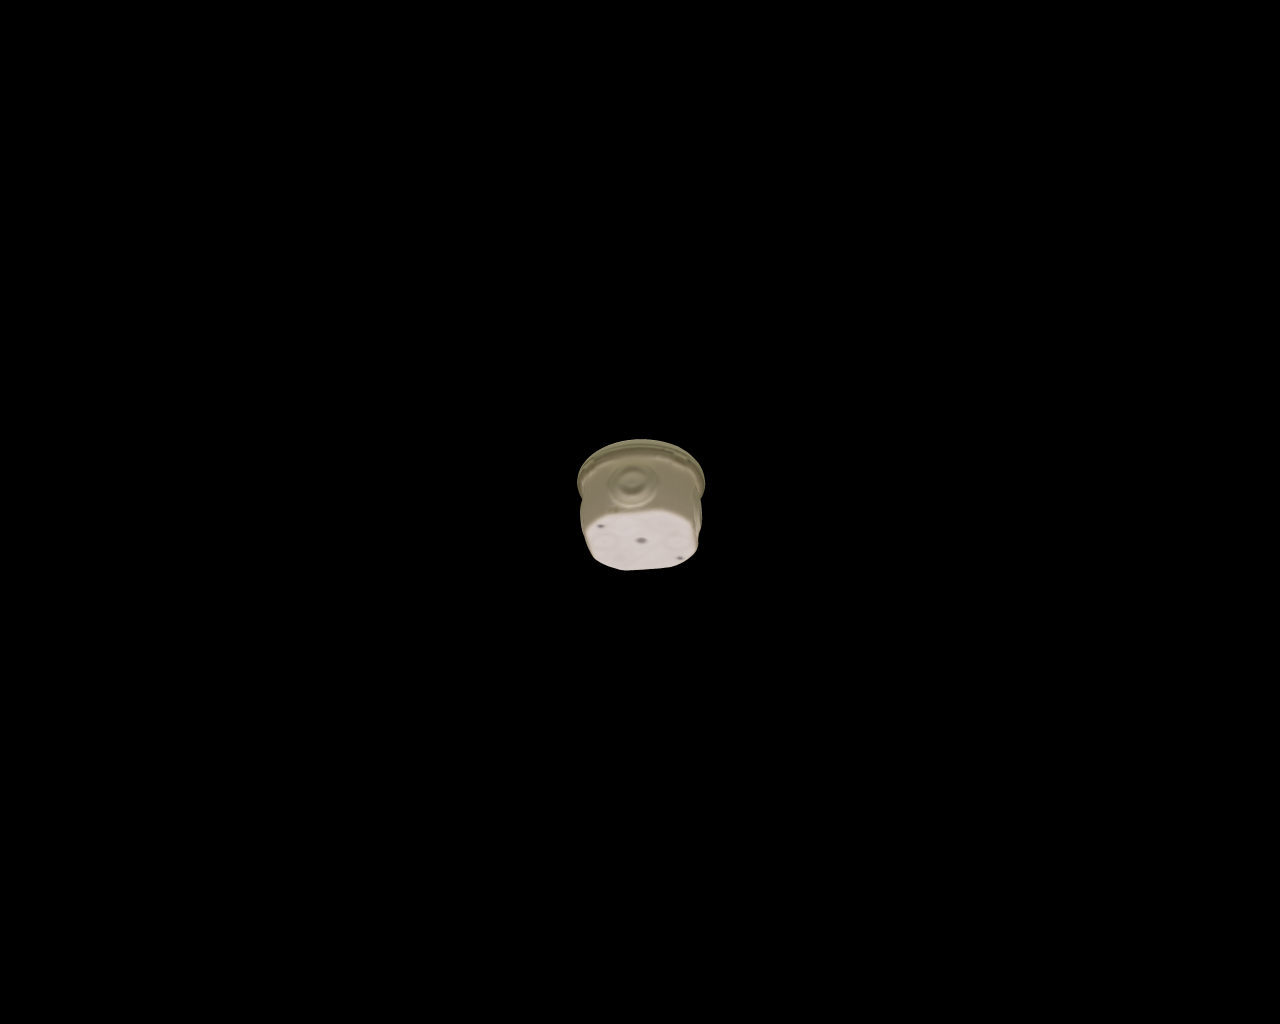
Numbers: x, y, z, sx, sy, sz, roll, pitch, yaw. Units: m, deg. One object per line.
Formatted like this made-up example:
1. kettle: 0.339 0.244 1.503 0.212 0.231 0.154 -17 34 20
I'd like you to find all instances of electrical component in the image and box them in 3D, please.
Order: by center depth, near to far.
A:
1. electrical component: 0.001 -0.003 0.650 0.080 0.051 0.080 0 -35 0
